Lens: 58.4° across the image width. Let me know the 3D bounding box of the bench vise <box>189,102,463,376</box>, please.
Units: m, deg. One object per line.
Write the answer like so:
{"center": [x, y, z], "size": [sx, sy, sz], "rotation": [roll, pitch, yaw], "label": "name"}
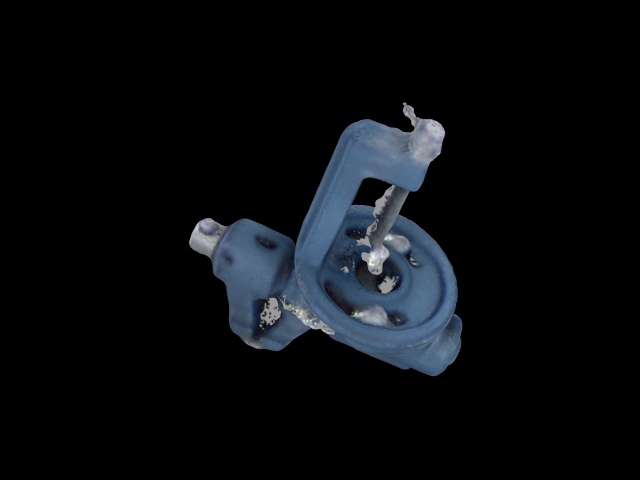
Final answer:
{"center": [0.003, 0.010, 0.392], "size": [0.207, 0.220, 0.121], "rotation": [0, 46, 0], "label": "bench vise"}
